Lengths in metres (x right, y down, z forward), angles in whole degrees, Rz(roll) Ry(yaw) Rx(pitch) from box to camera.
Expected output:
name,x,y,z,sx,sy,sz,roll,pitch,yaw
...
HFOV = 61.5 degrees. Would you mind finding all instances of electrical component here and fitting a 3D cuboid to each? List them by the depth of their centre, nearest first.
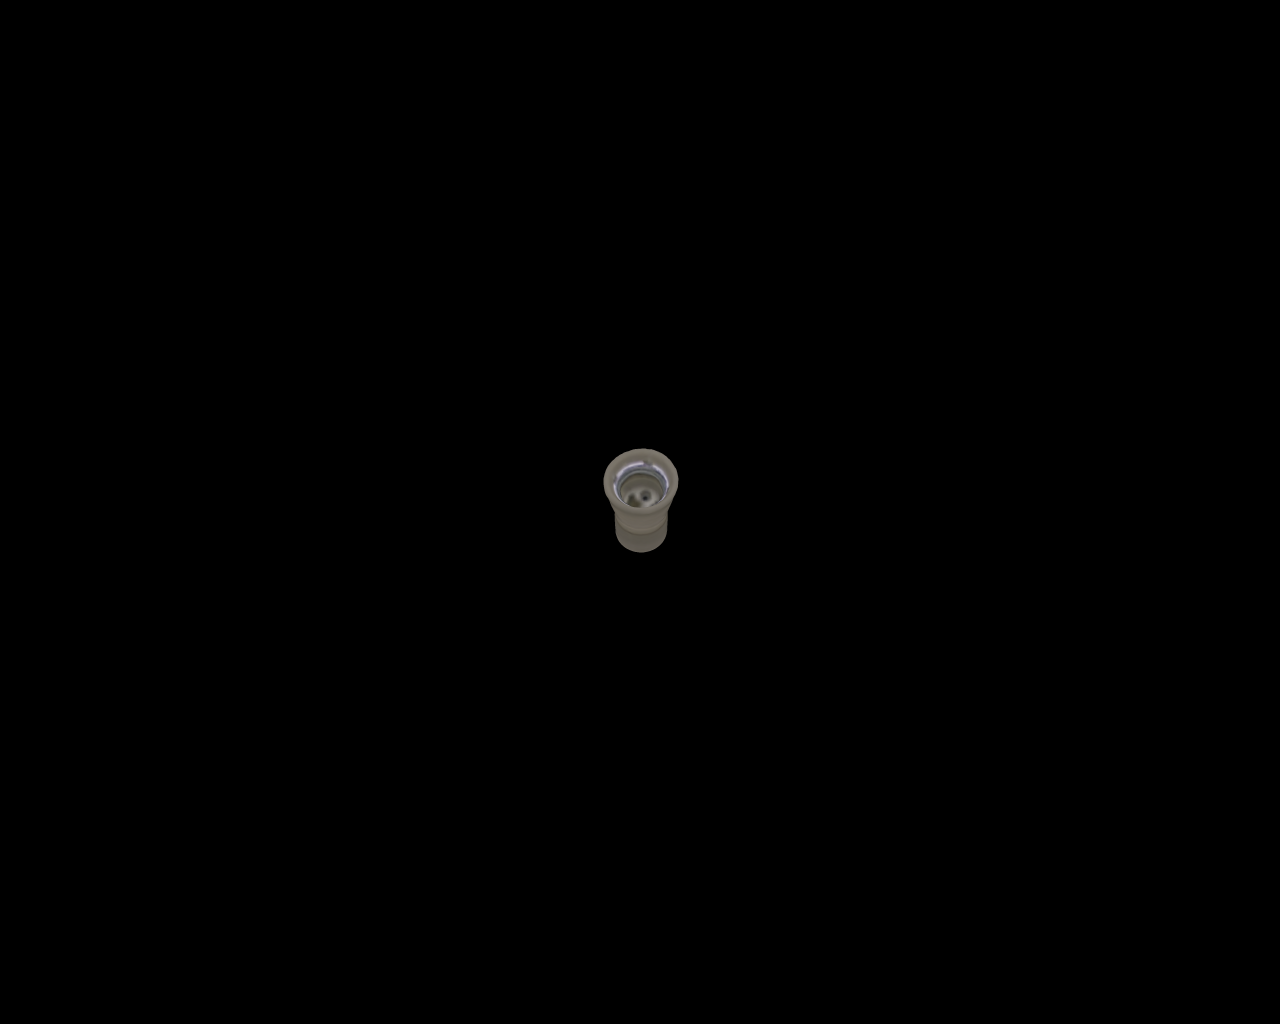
name,x,y,z,sx,sy,sz,roll,pitch,yaw
electrical component,0.001,-0.003,0.650,0.044,0.044,0.065,0,-32,0
